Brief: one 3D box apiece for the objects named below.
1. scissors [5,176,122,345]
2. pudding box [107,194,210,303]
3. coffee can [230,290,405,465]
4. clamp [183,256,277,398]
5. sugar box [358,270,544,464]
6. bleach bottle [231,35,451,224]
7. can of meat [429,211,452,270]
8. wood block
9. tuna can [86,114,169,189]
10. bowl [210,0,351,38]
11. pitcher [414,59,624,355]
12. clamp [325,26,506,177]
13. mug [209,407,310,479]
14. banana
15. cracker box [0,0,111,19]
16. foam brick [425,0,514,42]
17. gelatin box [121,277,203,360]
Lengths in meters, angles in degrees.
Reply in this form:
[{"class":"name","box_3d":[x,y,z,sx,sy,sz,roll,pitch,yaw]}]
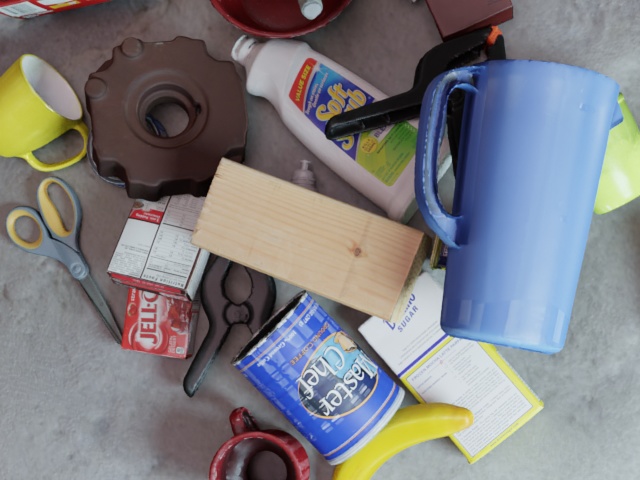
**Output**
[{"class":"scissors","box_3d":[-0.281,0.031,1.159,0.096,0.016,0.202,-18,83,10]},{"class":"pudding box","box_3d":[-0.159,0.001,1.109,0.090,0.039,0.113,14,69,10]},{"class":"coffee can","box_3d":[-0.002,0.134,1.041,0.103,0.103,0.140,-44,94,5]},{"class":"clamp","box_3d":[-0.093,0.084,1.106,0.120,0.039,0.171,-11,83,-6]},{"class":"sugar box","box_3d":[0.129,0.125,1.062,0.093,0.048,0.176,-41,77,7]},{"class":"bleach bottle","box_3d":[0.010,-0.125,1.089,0.251,0.068,0.102,35,81,12]},{"class":"can of meat","box_3d":[0.154,0.010,1.036,0.084,0.102,0.057,13,88,8]},{"class":"wood block","box_3d":[-0.007,0.001,1.029,0.206,0.090,0.091,21,90,12]},{"class":"tuna can","box_3d":[-0.206,-0.098,1.144,0.086,0.033,0.086,-1,86,10]},{"class":"bowl","box_3d":[-0.039,-0.268,1.101,0.162,0.055,0.162,-1,72,1]},{"class":"pitcher","box_3d":[0.165,-0.030,0.924,0.149,0.144,0.243,8,86,25]},{"class":"clamp","box_3d":[0.113,-0.135,1.041,0.164,0.036,0.209,26,64,8]},{"class":"mug","box_3d":[-0.061,0.224,1.072,0.093,0.081,0.117,-27,82,8]},{"class":"banana","box_3d":[0.068,0.211,1.052,0.070,0.037,0.198,48,116,16]},{"class":"cracker box","box_3d":[-0.278,-0.357,1.142,0.164,0.072,0.214,-6,85,24]},{"class":"foam brick","box_3d":[0.151,-0.237,1.078,0.078,0.051,0.053,-22,84,8]},{"class":"gelatin box","box_3d":[-0.167,0.077,1.127,0.073,0.030,0.089,8,87,11]}]
